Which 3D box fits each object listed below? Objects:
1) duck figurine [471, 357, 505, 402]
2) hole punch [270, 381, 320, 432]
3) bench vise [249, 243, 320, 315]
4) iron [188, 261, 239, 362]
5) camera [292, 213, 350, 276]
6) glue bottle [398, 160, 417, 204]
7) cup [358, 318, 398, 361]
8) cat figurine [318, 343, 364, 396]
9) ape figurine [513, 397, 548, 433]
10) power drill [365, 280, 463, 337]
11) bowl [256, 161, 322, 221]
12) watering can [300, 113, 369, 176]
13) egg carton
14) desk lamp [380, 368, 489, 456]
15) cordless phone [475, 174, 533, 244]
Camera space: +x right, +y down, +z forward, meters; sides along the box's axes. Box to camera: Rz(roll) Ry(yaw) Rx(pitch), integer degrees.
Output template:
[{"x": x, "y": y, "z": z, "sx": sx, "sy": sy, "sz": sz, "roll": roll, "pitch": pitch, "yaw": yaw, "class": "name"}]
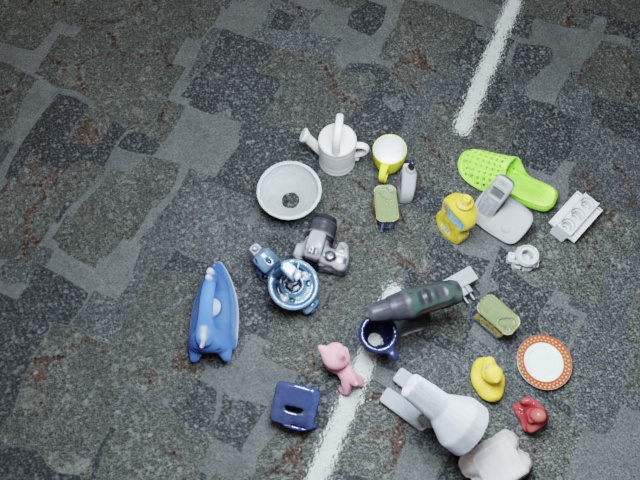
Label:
[{"x": 0.395, "y": 0.318, "z": 1.321, "sx": 0.077, "sy": 0.086, "sz": 0.104, "roll": -8, "pitch": 70, "yaw": -2, "class": "duck figurine"}, {"x": -0.054, "y": 0.379, "z": 1.301, "sx": 0.108, "sy": 0.091, "sz": 0.101, "roll": 12, "pitch": 70, "yaw": 5, "class": "hole punch"}, {"x": -0.096, "y": 0.084, "z": 1.342, "sx": 0.207, "sy": 0.220, "sz": 0.121, "roll": 24, "pitch": 72, "yaw": 9, "class": "bench vise"}, {"x": -0.259, "y": 0.154, "z": 1.359, "sx": 0.118, "sy": 0.141, "sz": 0.258, "roll": -1, "pitch": 70, "yaw": 0, "class": "iron"}, {"x": 0.013, "y": 0.005, "z": 1.433, "sx": 0.143, "sy": 0.101, "sz": 0.137, "roll": 14, "pitch": 70, "yaw": 6, "class": "camera"}, {"x": 0.223, "y": -0.159, "z": 1.453, "sx": 0.037, "sy": 0.173, "sz": 0.078, "roll": -4, "pitch": 69, "yaw": 0, "class": "glue bottle"}, {"x": 0.143, "y": 0.239, "z": 1.348, "sx": 0.092, "sy": 0.095, "sz": 0.117, "roll": -34, "pitch": 73, "yaw": -11, "class": "cup"}, {"x": 0.049, "y": 0.289, "z": 1.319, "sx": 0.067, "sy": 0.118, "sz": 0.127, "roll": -32, "pitch": 72, "yaw": -10, "class": "cat figurine"}, {"x": 0.481, "y": 0.395, "z": 1.288, "sx": 0.076, "sy": 0.092, "sz": 0.078, "roll": 17, "pitch": 71, "yaw": 7, "class": "ape figurine"}, {"x": 0.208, "y": 0.161, "z": 1.316, "sx": 0.229, "sy": 0.208, "sz": 0.075, "roll": -18, "pitch": 70, "yaw": -6, "class": "power drill"}, {"x": -0.078, "y": -0.118, "z": 1.494, "sx": 0.167, "sy": 0.075, "sz": 0.167, "roll": 0, "pitch": 70, "yaw": 1, "class": "bowl"}, {"x": 0.037, "y": -0.250, "z": 1.478, "sx": 0.173, "sy": 0.194, "sz": 0.101, "roll": -12, "pitch": 70, "yaw": -3, "class": "watering can"}, {"x": 0.387, "y": 0.496, "z": 1.264, "sx": 0.150, "sy": 0.069, "sz": 0.107, "roll": -29, "pitch": 72, "yaw": -9, "class": "egg carton"}, {"x": 0.241, "y": 0.364, "z": 1.238, "sx": 0.203, "sy": 0.213, "sz": 0.118, "roll": 33, "pitch": 73, "yaw": 12, "class": "desk lamp"}, {"x": 0.462, "y": -0.081, "z": 1.415, "sx": 0.147, "sy": 0.185, "sz": 0.094, "roll": 35, "pitch": 74, "yaw": 13, "class": "cordless phone"}]
